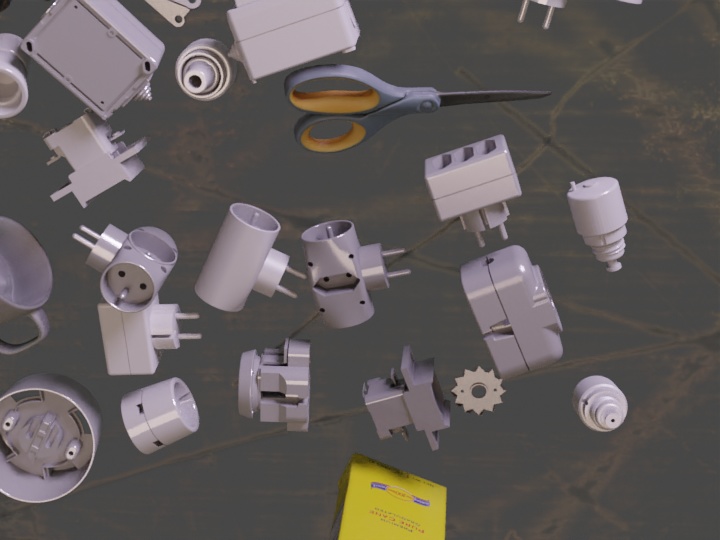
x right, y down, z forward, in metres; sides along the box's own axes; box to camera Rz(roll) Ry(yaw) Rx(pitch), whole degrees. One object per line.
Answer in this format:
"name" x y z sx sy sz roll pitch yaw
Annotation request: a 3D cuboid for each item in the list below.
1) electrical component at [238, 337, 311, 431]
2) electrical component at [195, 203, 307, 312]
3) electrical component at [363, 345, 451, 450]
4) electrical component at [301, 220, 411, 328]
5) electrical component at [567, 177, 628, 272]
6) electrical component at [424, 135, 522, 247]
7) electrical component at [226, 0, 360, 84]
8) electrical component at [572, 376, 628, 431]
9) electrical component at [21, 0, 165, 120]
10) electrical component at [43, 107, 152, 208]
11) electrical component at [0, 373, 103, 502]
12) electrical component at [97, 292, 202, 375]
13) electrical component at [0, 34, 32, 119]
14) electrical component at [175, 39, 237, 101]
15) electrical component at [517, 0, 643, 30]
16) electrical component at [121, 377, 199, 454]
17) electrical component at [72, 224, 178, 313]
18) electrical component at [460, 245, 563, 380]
"electrical component" -0.071 0.095 0.898 0.057 0.058 0.078 2 113 -1
"electrical component" -0.082 -0.003 0.865 0.079 0.043 0.077 24 112 -7
"electrical component" 0.039 0.110 0.905 0.064 0.042 0.081 -17 110 12
"electrical component" 0.000 0.000 0.861 0.079 0.043 0.077 -11 111 7
"electrical component" 0.188 -0.036 0.837 0.040 0.040 0.078 -17 111 10
"electrical component" 0.092 -0.054 0.831 0.066 0.047 0.076 -18 110 10
"electrical component" -0.055 -0.180 0.780 0.096 0.061 0.061 -16 110 10
"electrical component" 0.199 0.113 0.880 0.040 0.078 0.040 0 98 1
"electrical component" -0.191 -0.163 0.800 0.062 0.061 0.096 -41 112 17
"electrical component" -0.208 -0.090 0.837 0.081 0.042 0.063 -28 106 13
"electrical component" -0.273 0.141 0.924 0.099 0.064 0.099 1 112 3
"electrical component" -0.170 0.047 0.888 0.077 0.047 0.065 -2 113 3
"electrical component" -0.267 -0.148 0.804 0.044 0.065 0.044 -4 129 -4
"electrical component" -0.116 -0.146 0.797 0.043 0.062 0.043 1 112 3
"electrical component" 0.133 -0.209 0.762 0.138 0.052 0.073 15 113 -2
"electrical component" -0.169 0.123 0.917 0.047 0.055 0.055 -23 109 8
"electrical component" -0.189 -0.011 0.850 0.079 0.077 0.044 32 111 -9
"electrical component" 0.124 0.032 0.861 0.059 0.053 0.095 -21 109 11
